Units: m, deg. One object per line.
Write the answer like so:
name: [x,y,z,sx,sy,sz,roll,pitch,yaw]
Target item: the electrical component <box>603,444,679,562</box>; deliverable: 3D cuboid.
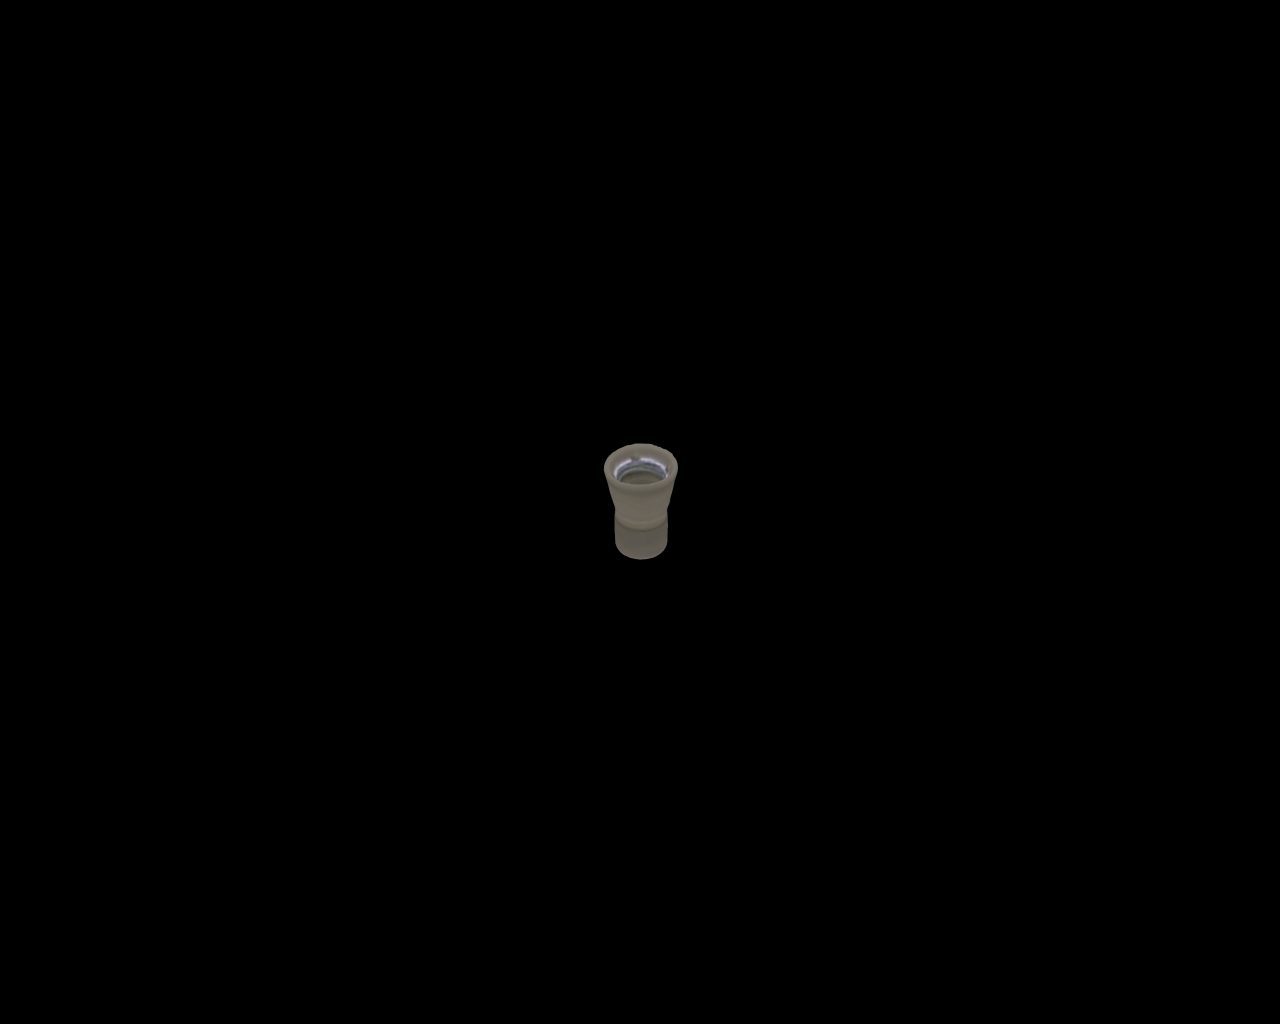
electrical component: [0.001,-0.003,0.650,0.044,0.065,0.044,0,37,0]
